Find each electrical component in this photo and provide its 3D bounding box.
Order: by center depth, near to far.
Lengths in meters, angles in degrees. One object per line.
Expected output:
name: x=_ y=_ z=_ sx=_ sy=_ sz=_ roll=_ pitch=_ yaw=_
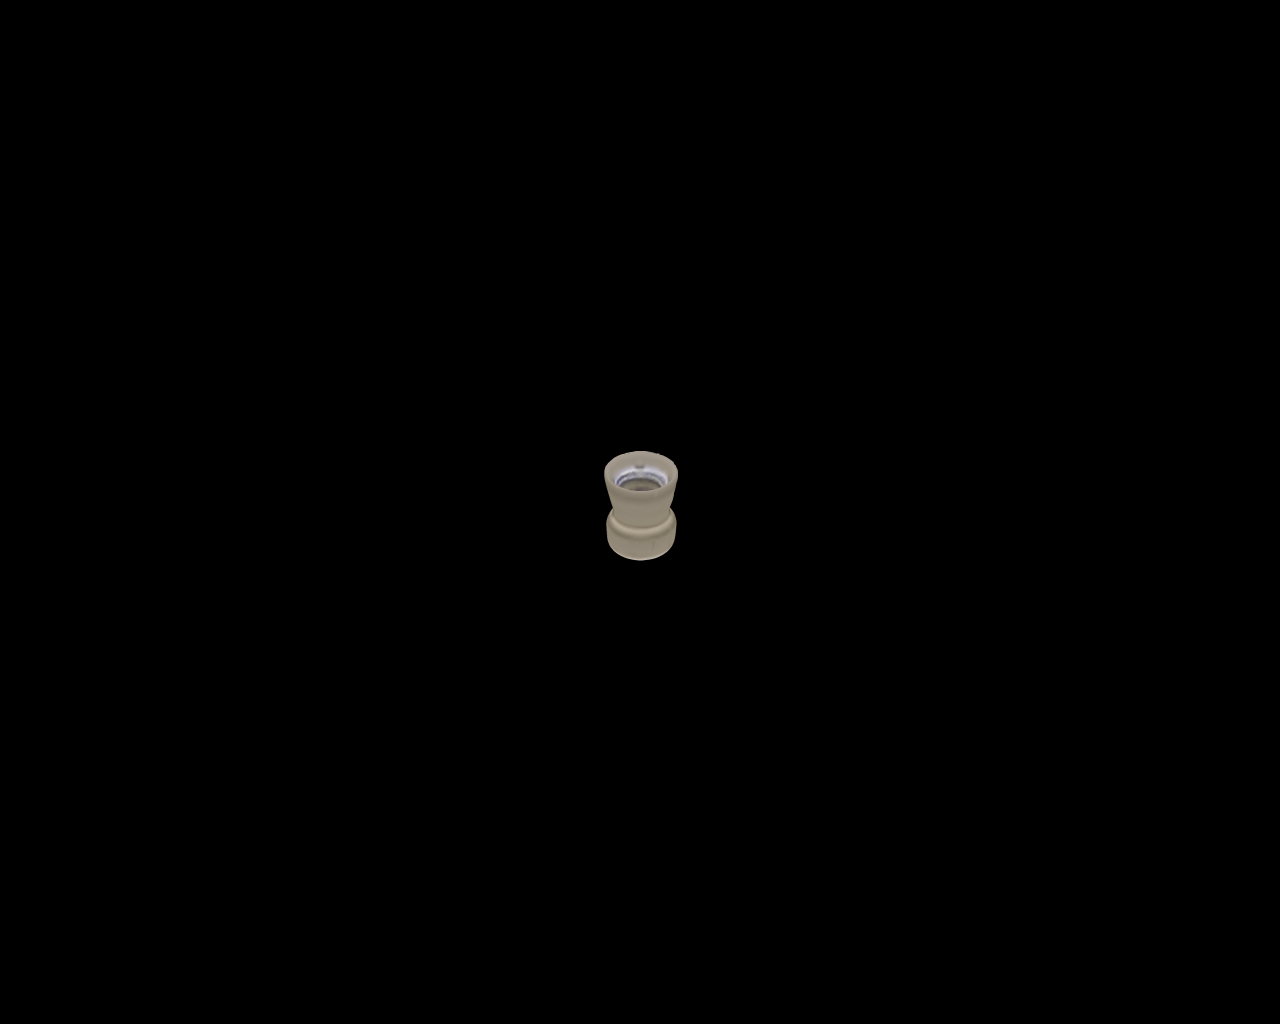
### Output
electrical component: x=0.001 y=-0.003 z=0.650 sx=0.045 sy=0.055 sz=0.045 roll=0 pitch=36 yaw=0
